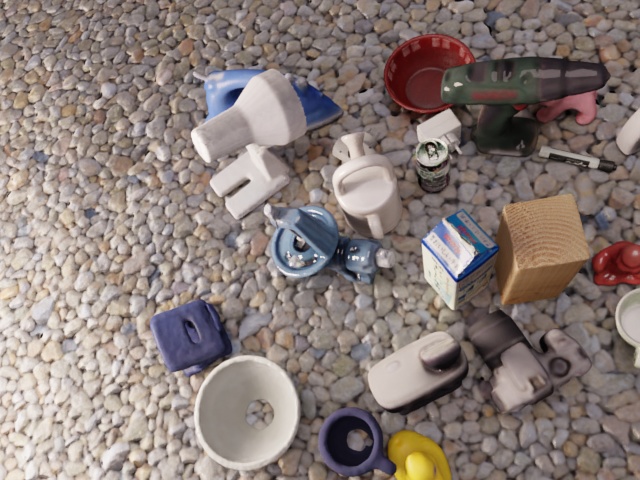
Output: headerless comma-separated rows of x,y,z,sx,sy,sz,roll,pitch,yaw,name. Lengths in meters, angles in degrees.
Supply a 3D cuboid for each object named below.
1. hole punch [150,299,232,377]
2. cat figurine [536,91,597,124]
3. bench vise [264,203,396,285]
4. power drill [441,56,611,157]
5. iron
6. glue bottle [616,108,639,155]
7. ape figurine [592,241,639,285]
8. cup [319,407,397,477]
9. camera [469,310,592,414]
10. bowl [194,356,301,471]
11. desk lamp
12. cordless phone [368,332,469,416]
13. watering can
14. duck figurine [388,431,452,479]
-0.210,0.155,0.937,0.101,0.091,0.108,-31,68,0,hole punch
0.396,-0.246,0.936,0.127,0.118,0.067,2,71,13,cat figurine
0.008,-0.008,0.879,0.207,0.220,0.121,-7,70,10,bench vise
0.306,-0.212,0.894,0.229,0.209,0.076,7,73,14,power drill
-0.095,-0.264,1.032,0.257,0.142,0.118,1,71,12,iron
0.508,-0.193,0.864,0.078,0.173,0.037,-26,68,2,glue bottle
0.449,0.031,0.841,0.077,0.092,0.076,35,81,21,ape figurine
0.062,0.298,0.828,0.117,0.095,0.092,28,79,20,cup
0.290,0.161,0.824,0.143,0.101,0.136,-31,68,0,camera
-0.104,0.266,0.885,0.167,0.075,0.167,-4,70,11,bowl
-0.114,-0.159,0.961,0.203,0.214,0.117,-38,68,-3,desk lamp
0.136,0.180,0.805,0.147,0.185,0.094,-31,68,0,cordless phone
0.069,-0.089,0.908,0.101,0.194,0.172,-35,68,-1,watering can
0.139,0.317,0.810,0.077,0.086,0.104,-43,68,-5,duck figurine
